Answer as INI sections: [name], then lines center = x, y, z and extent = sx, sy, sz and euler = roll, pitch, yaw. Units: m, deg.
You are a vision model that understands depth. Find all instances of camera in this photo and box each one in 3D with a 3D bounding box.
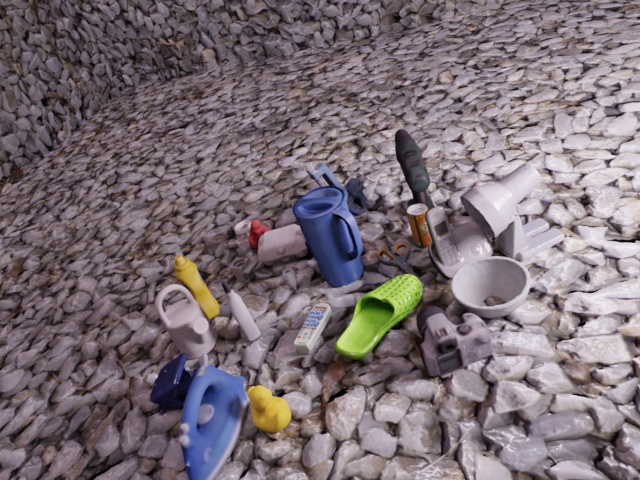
[camera]
center = 0.260, 0.186, 1.175
extent = 0.143, 0.101, 0.136
euler = -21, 34, 1

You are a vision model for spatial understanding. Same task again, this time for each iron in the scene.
[iron]
center = -0.238, 0.362, 1.160
extent = 0.118, 0.142, 0.258
euler = -10, 36, 16

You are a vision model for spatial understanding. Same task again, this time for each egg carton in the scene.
[egg carton]
center = -0.105, 0.015, 1.630
extent = 0.150, 0.069, 0.107
euler = -16, 35, 8

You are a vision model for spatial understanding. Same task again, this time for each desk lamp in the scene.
[desk lamp]
center = 0.439, -0.061, 1.317
extent = 0.203, 0.214, 0.117
euler = -26, 35, -7

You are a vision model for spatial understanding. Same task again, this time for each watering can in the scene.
[watering can]
center = -0.327, 0.191, 1.395
extent = 0.172, 0.194, 0.101
euler = 0, 40, 28

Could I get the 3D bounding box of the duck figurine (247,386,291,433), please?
[duck figurine]
center = -0.111, 0.339, 1.175
extent = 0.078, 0.086, 0.104
euler = -39, 38, -25

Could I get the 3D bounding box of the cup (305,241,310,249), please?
[cup]
center = 0.014, 0.006, 1.557
extent = 0.118, 0.095, 0.091
euler = -41, 39, -26

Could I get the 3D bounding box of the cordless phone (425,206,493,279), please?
[cordless phone]
center = 0.319, -0.013, 1.340
extent = 0.148, 0.185, 0.094
euler = -30, 35, -13

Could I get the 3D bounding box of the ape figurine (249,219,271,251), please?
[ape figurine]
center = -0.182, -0.020, 1.697
extent = 0.078, 0.092, 0.076
euler = -24, 34, -4

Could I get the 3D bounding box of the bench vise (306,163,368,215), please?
[bench vise]
center = 0.037, -0.146, 1.641
extent = 0.121, 0.220, 0.208
euler = 6, 43, 34

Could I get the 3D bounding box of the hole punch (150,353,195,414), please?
[hole punch]
center = -0.338, 0.325, 1.309
extent = 0.101, 0.091, 0.108
euler = -12, 35, 13

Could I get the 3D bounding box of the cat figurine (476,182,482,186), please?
[cat figurine]
center = 0.430, -0.102, 1.464
extent = 0.128, 0.118, 0.067
euler = -34, 36, -18

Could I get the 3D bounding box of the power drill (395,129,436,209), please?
[power drill]
center = 0.258, -0.171, 1.568
extent = 0.075, 0.209, 0.229
euler = -17, 35, 6

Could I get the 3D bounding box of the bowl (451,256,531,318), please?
[bowl]
center = 0.371, 0.114, 1.237
extent = 0.167, 0.075, 0.167
euler = -14, 35, 10

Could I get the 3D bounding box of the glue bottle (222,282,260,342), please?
[glue bottle]
center = -0.199, 0.165, 1.382
extent = 0.037, 0.173, 0.078
euler = -31, 36, -14
